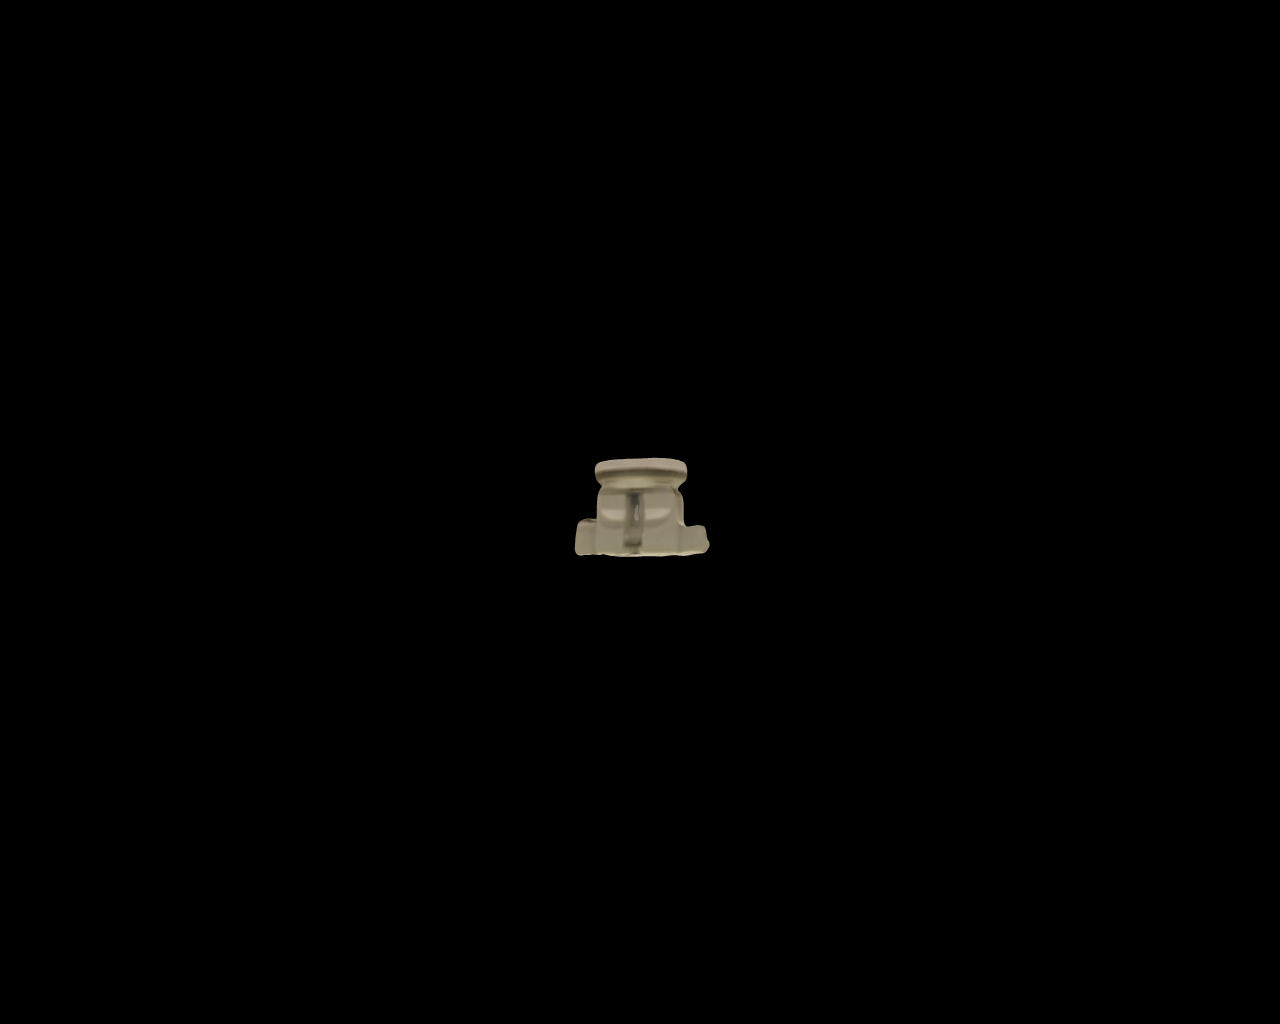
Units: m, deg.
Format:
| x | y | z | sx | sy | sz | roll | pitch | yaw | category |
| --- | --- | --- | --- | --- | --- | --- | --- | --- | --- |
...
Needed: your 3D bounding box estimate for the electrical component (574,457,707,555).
| x | y | z | sx | sy | sz | roll | pitch | yaw | category |
| --- | --- | --- | --- | --- | --- | --- | --- | --- | --- |
| 0.001 | -0.003 | 0.650 | 0.078 | 0.057 | 0.058 | -1 | -4 | 11 | electrical component |
